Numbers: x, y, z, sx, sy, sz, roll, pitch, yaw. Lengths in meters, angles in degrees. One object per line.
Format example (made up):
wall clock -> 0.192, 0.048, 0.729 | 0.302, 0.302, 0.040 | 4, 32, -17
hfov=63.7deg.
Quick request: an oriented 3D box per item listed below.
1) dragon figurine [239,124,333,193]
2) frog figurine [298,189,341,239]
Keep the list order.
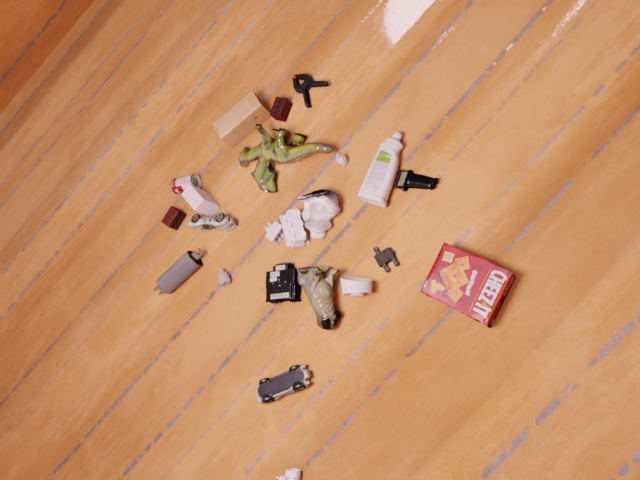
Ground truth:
dragon figurine -> -0.153, -0.288, 1.895 | 0.414, 0.122, 0.241 | 26, 103, 33
frog figurine -> 0.005, -0.088, 1.743 | 0.137, 0.124, 0.158 | -12, 104, 14
